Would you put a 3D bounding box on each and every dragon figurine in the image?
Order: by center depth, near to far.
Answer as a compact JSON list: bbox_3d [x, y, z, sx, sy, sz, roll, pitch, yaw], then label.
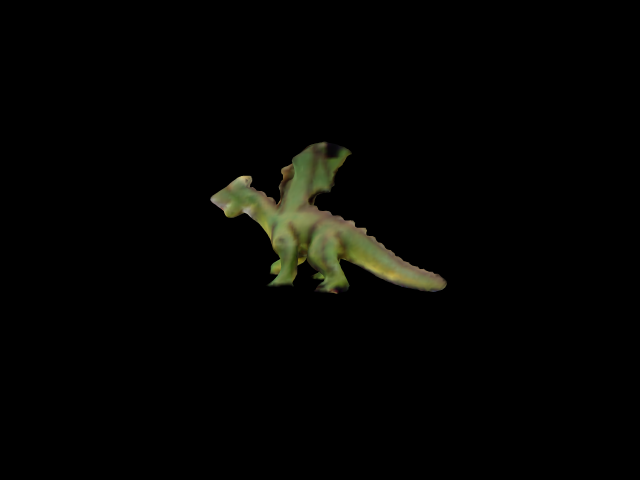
[{"bbox_3d":[0.003,-0.043,0.850,0.410,0.243,0.122,1,1,21],"label":"dragon figurine"}]
